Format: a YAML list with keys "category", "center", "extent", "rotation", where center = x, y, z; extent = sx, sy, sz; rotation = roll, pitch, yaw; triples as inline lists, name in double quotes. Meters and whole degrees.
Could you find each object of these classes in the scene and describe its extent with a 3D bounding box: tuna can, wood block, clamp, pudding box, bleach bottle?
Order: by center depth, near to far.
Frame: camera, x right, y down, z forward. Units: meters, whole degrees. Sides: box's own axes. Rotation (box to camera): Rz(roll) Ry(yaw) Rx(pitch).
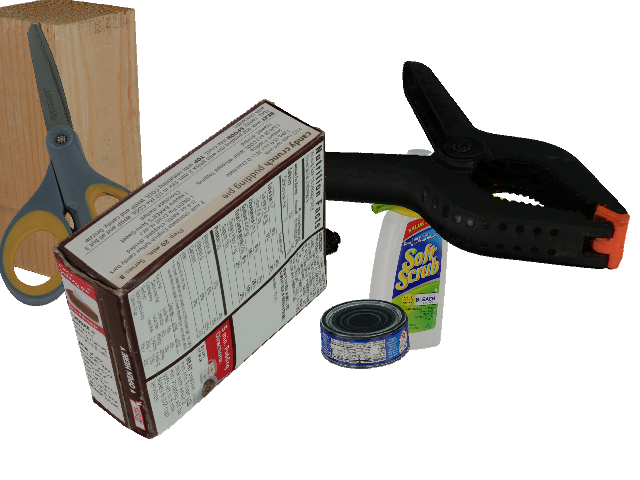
- category: "pudding box"
  center: [-0.045, 0.011, 0.420]
  extent: [0.039, 0.090, 0.113]
  rotation: [28, 52, 27]
- category: "clamp"
  center: [0.066, -0.034, 0.587]
  extent: [0.164, 0.036, 0.210]
  rotation: [-28, 44, -31]
- category: "wood block"
  center: [-0.206, -0.082, 0.859]
  extent: [0.091, 0.206, 0.090]
  rotation: [14, 25, 27]
- category: "tuna can"
  center: [0.042, 0.088, 1.023]
  extent: [0.086, 0.034, 0.086]
  rotation: [-4, 21, 1]
- category: "bleach bottle"
  center: [0.110, 0.011, 1.347]
  extent: [0.102, 0.251, 0.068]
  rotation: [-3, 16, -18]

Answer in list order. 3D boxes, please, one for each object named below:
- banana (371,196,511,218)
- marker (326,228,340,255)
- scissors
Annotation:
- category: "banana"
  center: [0.157, -0.027, 1.135]
  extent: [0.198, 0.037, 0.069]
  rotation: [10, 39, 25]
- category: "marker"
  center: [-0.037, 0.020, 0.808]
  extent: [0.121, 0.020, 0.020]
  rotation: [-24, -11, 25]
- category: "scissors"
  center: [-0.162, -0.041, 0.615]
  extent: [0.096, 0.202, 0.016]
  rotation: [-30, -27, -15]
